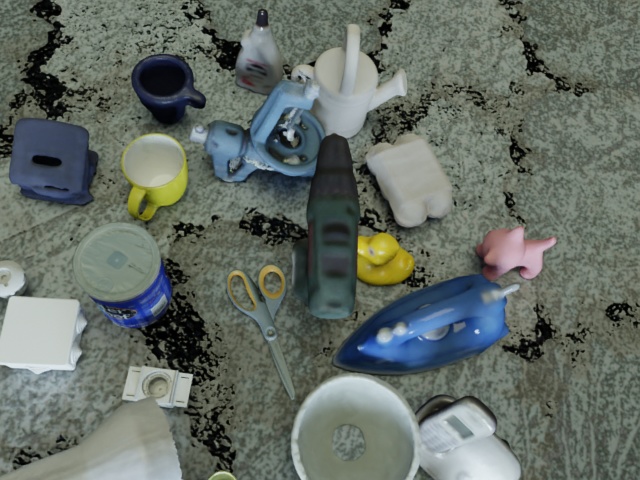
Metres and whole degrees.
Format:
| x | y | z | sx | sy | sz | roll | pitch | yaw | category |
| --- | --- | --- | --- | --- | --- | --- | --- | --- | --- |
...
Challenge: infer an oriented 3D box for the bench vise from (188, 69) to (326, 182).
| x | y | z | sx | sy | sz | roll | pitch | yaw | category |
| --- | --- | --- | --- | --- | --- | --- | --- | --- | --- |
| -0.077 | -0.149 | 0.816 | 0.208 | 0.219 | 0.121 | -14 | 70 | -13 | bench vise |

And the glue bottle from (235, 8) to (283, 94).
| x | y | z | sx | sy | sz | roll | pitch | yaw | category |
| --- | --- | --- | --- | --- | --- | --- | --- | --- | --- |
| -0.094 | -0.298 | 0.900 | 0.078 | 0.173 | 0.037 | 13 | 67 | -2 | glue bottle |

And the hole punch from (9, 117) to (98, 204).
| x | y | z | sx | sy | sz | roll | pitch | yaw | category |
| --- | --- | --- | --- | --- | --- | --- | --- | --- | --- |
| -0.384 | -0.112 | 0.827 | 0.108 | 0.091 | 0.101 | 8 | 67 | -5 | hole punch |

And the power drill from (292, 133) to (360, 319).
| x | y | z | sx | sy | sz | roll | pitch | yaw | category |
| --- | --- | --- | --- | --- | --- | --- | --- | --- | --- |
| 0.007 | 0.003 | 0.772 | 0.075 | 0.208 | 0.229 | 1 | 68 | -7 | power drill |

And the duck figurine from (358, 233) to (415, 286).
| x | y | z | sx | sy | sz | roll | pitch | yaw | category |
| --- | --- | --- | --- | --- | --- | --- | --- | --- | --- |
| 0.093 | 0.021 | 0.844 | 0.104 | 0.086 | 0.077 | 15 | 67 | -2 | duck figurine |

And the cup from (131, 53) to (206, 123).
| x | y | z | sx | sy | sz | roll | pitch | yaw | category |
| --- | --- | --- | --- | --- | --- | --- | --- | --- | --- |
| -0.227 | -0.221 | 0.891 | 0.117 | 0.095 | 0.092 | 26 | 67 | 3 | cup |

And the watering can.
| x | y | z | sx | sy | sz | roll | pitch | yaw | category |
| --- | --- | --- | --- | --- | --- | --- | --- | --- | --- |
| 0.046 | -0.251 | 0.889 | 0.173 | 0.194 | 0.101 | -13 | 70 | -13 | watering can |

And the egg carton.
| x | y | z | sx | sy | sz | roll | pitch | yaw | category |
| --- | --- | --- | --- | --- | --- | --- | --- | --- | --- |
| 0.142 | -0.095 | 0.907 | 0.107 | 0.069 | 0.150 | -21 | 72 | -16 | egg carton |

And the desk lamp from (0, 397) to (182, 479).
| x | y | z | sx | sy | sz | roll | pitch | yaw | category |
| --- | --- | --- | --- | --- | --- | --- | --- | --- | --- |
| -0.248 | 0.263 | 0.626 | 0.203 | 0.213 | 0.118 | -18 | 71 | -14 | desk lamp |

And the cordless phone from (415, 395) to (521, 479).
| x | y | z | sx | sy | sz | roll | pitch | yaw | category |
| --- | --- | --- | --- | --- | --- | --- | --- | --- | --- |
| 0.189 | 0.257 | 0.708 | 0.147 | 0.185 | 0.094 | 40 | 68 | 9 | cordless phone |

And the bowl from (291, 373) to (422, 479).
| x | y | z | sx | sy | sz | roll | pitch | yaw | category |
| --- | --- | --- | --- | --- | --- | --- | --- | --- | --- |
| 0.042 | 0.263 | 0.744 | 0.167 | 0.074 | 0.167 | 3 | 68 | -7 | bowl |

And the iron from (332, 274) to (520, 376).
| x | y | z | sx | sy | sz | roll | pitch | yaw | category |
| --- | --- | --- | --- | --- | --- | --- | --- | --- | --- |
| 0.146 | 0.116 | 0.783 | 0.259 | 0.141 | 0.118 | -17 | 71 | -14 | iron |

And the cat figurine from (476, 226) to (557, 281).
| x | y | z | sx | sy | sz | roll | pitch | yaw | category |
| --- | --- | --- | --- | --- | --- | --- | --- | --- | --- |
| 0.290 | 0.014 | 0.858 | 0.128 | 0.117 | 0.067 | -6 | 69 | -10 | cat figurine |
